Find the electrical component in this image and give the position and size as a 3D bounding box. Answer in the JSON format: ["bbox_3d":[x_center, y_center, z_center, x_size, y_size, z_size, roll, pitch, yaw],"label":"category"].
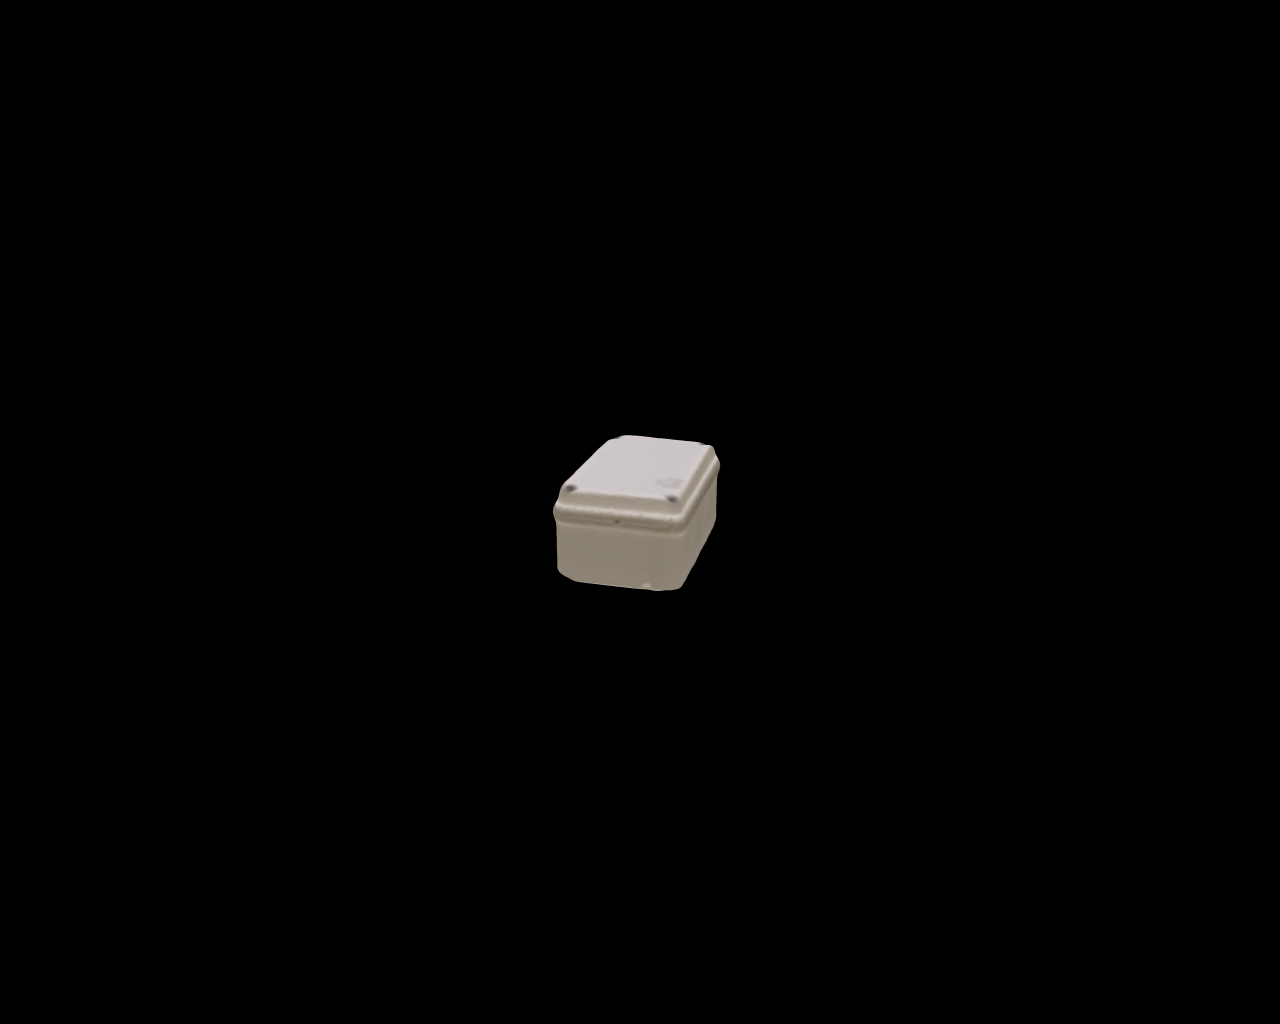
[{"bbox_3d":[0.001,-0.003,0.650,0.078,0.057,0.113,6,23,14],"label":"electrical component"}]
